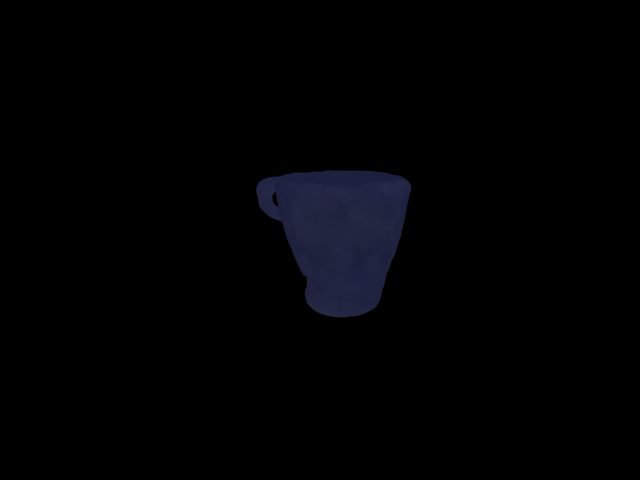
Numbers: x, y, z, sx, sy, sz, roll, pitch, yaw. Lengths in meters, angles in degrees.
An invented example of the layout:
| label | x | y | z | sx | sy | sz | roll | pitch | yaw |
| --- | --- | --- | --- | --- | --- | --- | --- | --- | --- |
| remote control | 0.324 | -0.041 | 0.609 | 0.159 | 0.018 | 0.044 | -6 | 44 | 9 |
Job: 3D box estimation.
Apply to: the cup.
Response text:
| label | x | y | z | sx | sy | sz | roll | pitch | yaw |
| --- | --- | --- | --- | --- | --- | --- | --- | --- | --- |
| cup | 0.004 | 0.001 | 0.400 | 0.117 | 0.095 | 0.092 | 7 | 15 | 31 |
